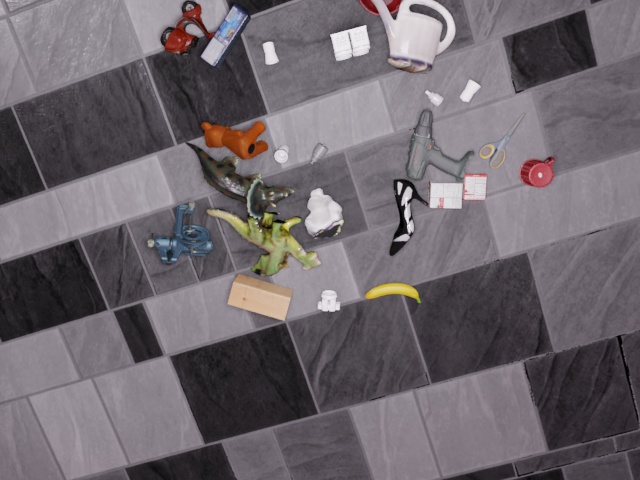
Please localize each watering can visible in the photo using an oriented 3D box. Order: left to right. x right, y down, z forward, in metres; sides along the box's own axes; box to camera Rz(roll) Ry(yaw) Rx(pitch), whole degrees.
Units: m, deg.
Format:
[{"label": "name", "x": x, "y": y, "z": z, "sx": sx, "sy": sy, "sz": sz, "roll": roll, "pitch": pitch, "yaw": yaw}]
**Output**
[{"label": "watering can", "x": 0.261, "y": -0.639, "z": 1.584, "sx": 0.347, "sy": 0.105, "sz": 0.222, "roll": 6, "pitch": 104, "yaw": -22}]

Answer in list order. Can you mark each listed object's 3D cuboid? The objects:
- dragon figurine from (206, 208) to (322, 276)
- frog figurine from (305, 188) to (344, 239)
[{"label": "dragon figurine", "x": -0.192, "y": 0.021, "z": 1.776, "sx": 0.410, "sy": 0.124, "sz": 0.239, "roll": 8, "pitch": 110, "yaw": 6}, {"label": "frog figurine", "x": 0.005, "y": -0.088, "z": 1.752, "sx": 0.136, "sy": 0.122, "sz": 0.162, "roll": -36, "pitch": 62, "yaw": 18}]
